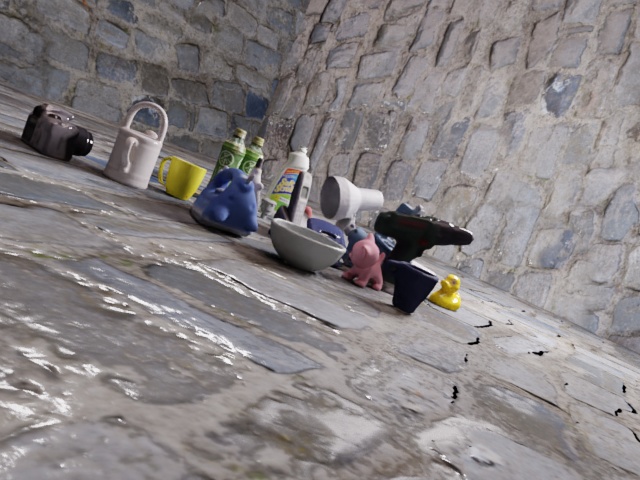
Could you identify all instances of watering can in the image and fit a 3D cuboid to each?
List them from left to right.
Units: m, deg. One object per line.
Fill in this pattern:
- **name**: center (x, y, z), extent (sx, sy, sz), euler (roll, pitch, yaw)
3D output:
- **watering can**: center (-0.418, -0.226, 1.324), extent (0.101, 0.194, 0.172), euler (20, 7, -28)

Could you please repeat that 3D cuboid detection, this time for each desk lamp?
- **desk lamp**: center (0.081, -0.060, 1.628), extent (0.204, 0.213, 0.117), euler (19, 7, -32)

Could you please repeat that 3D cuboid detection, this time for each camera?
- **camera**: center (-0.583, -0.243, 1.308), extent (0.142, 0.101, 0.137), euler (28, 8, 38)

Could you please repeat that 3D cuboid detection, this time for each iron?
- **iron**: center (-0.212, -0.103, 1.275), extent (0.119, 0.141, 0.257), euler (19, 8, -32)

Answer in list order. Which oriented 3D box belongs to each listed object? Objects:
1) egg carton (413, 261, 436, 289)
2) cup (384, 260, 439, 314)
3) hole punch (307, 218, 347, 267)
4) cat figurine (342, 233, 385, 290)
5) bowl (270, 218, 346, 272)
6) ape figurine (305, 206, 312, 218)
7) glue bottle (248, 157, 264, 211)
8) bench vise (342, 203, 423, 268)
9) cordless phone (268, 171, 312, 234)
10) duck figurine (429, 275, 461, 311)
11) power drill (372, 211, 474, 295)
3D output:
- **egg carton**: center (0.248, 0.096, 1.575), extent (0.107, 0.069, 0.150), euler (19, 7, -29)
- **cup**: center (0.177, 0.098, 1.191), extent (0.118, 0.095, 0.091), euler (22, 6, -10)
- **hole punch**: center (0.013, 0.005, 1.402), extent (0.109, 0.091, 0.101), euler (20, 7, -23)
- **cat figurine**: center (0.108, 0.045, 1.286), extent (0.067, 0.118, 0.128), euler (28, 8, 36)
- **bowl**: center (-0.035, 0.020, 1.187), extent (0.167, 0.075, 0.167), euler (23, 6, -2)
- **ape figurine**: center (-0.051, -0.055, 1.666), extent (0.076, 0.092, 0.078), euler (25, 7, 16)
- **glue bottle**: center (-0.176, -0.124, 1.428), extent (0.078, 0.173, 0.037), euler (22, 6, -6)
- **bench vise**: center (0.159, -0.010, 1.458), extent (0.207, 0.220, 0.122), euler (24, 6, 10)
- **cordless phone**: center (-0.044, -0.080, 1.483), extent (0.094, 0.185, 0.148), euler (26, 7, 23)
- **duck figurine**: center (0.343, 0.135, 1.514), extent (0.105, 0.086, 0.077), euler (17, 9, -45)
- **power drill**: center (0.222, 0.035, 1.361), extent (0.229, 0.208, 0.075), euler (23, 6, 1)
